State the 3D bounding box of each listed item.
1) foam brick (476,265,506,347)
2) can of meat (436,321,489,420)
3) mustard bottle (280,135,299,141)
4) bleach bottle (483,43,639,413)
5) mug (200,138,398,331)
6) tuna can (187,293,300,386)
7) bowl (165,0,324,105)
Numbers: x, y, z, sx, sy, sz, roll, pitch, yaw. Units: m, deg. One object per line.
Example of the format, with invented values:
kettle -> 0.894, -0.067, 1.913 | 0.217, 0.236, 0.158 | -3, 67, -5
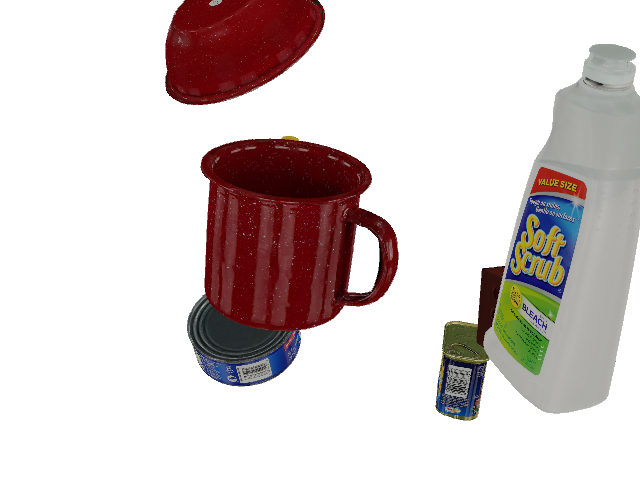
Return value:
foam brick -> 0.182, 0.066, 0.996 | 0.051, 0.078, 0.053 | -7, 18, -26
can of meat -> 0.172, 0.158, 1.295 | 0.057, 0.084, 0.102 | 9, 21, 6
mustard bottle -> -0.039, -0.014, 1.065 | 0.096, 0.192, 0.058 | -18, 37, -36
bleach bottle -> 0.169, -0.010, 0.715 | 0.068, 0.251, 0.103 | -9, 32, -19
mug -> -0.011, 0.000, 0.587 | 0.117, 0.081, 0.093 | 17, 26, 22
tuna can -> -0.059, 0.071, 0.832 | 0.086, 0.034, 0.086 | -5, 44, 5
bowl -> -0.080, -0.193, 0.956 | 0.162, 0.162, 0.055 | 0, -44, 35
